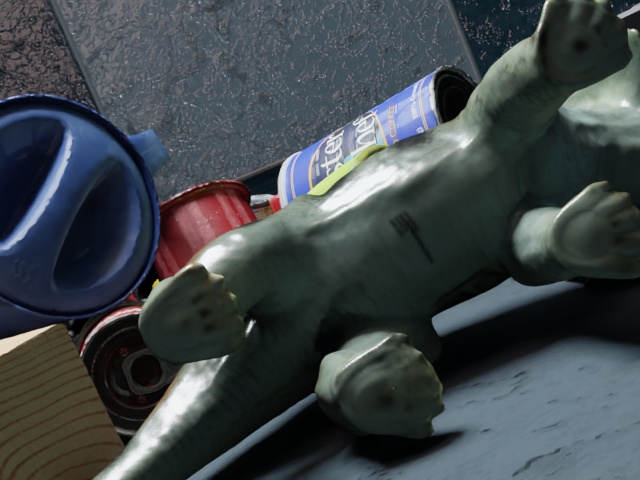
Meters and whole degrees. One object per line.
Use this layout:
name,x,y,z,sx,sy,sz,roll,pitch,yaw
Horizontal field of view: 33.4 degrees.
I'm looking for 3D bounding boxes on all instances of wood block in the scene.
wood block,-0.190,0.111,0.499,0.207,0.091,0.090,-16,11,43

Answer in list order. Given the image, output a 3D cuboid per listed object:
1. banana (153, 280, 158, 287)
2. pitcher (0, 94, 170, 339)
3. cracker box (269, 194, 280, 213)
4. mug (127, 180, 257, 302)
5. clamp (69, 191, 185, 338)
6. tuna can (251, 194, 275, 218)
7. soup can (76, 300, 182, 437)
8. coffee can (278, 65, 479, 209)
banana,-0.099,0.029,0.938,0.197,0.037,0.070,-14,10,-37
pitcher,-0.211,0.002,0.699,0.149,0.145,0.243,17,-24,-34
cracker box,0.051,-0.053,1.019,0.164,0.072,0.213,-21,7,9
mug,-0.083,0.021,0.746,0.117,0.081,0.093,-18,-25,-27
clamp,-0.139,0.053,0.853,0.171,0.120,0.039,-41,-35,11
tuna can,-0.081,-0.019,0.989,0.086,0.034,0.086,-7,9,1
soup can,-0.109,0.072,0.627,0.068,0.068,0.102,-25,7,-12
coffee can,0.055,-0.045,0.757,0.141,0.103,0.102,-28,3,32
